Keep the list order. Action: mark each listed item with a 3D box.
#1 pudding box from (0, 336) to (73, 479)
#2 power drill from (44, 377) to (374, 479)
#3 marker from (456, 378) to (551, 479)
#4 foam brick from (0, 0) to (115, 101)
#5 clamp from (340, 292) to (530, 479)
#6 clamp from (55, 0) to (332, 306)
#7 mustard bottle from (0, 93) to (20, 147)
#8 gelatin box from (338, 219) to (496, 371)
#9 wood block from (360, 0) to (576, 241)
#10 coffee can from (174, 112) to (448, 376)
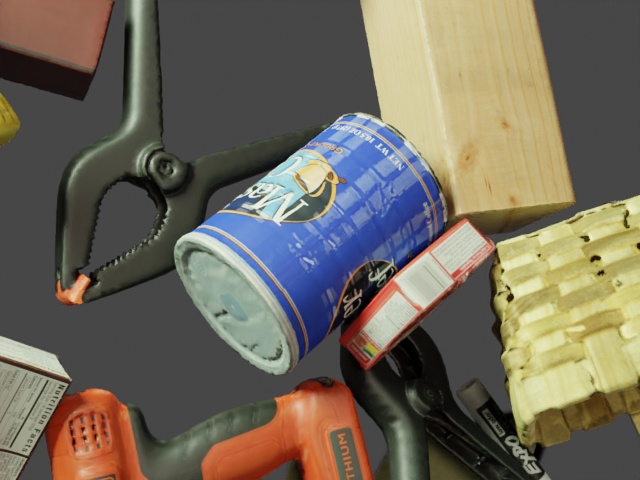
[{"bbox_3d":[-0.204,0.091,0.573,0.113,0.039,0.090,27,94,-38],"label":"pudding box"},{"bbox_3d":[-0.059,0.166,0.632,0.187,0.057,0.184,-10,84,-22],"label":"power drill"},{"bbox_3d":[0.135,0.147,0.725,0.020,0.020,0.121,-37,92,-23],"label":"marker"},{"bbox_3d":[-0.174,-0.127,0.661,0.078,0.053,0.051,15,73,-17],"label":"foam brick"},{"bbox_3d":[0.056,0.112,0.675,0.171,0.039,0.120,55,35,12],"label":"clamp"},{"bbox_3d":[-0.092,-0.042,0.678,0.164,0.036,0.210,31,73,-17],"label":"clamp"},{"bbox_3d":[-0.243,-0.130,0.599,0.058,0.096,0.191,-33,99,-16],"label":"mustard bottle"},{"bbox_3d":[0.061,0.033,0.659,0.030,0.073,0.089,46,46,8],"label":"gelatin box"},{"bbox_3d":[0.096,-0.111,0.731,0.090,0.091,0.206,-6,80,-21],"label":"wood block"},{"bbox_3d":[-0.004,0.001,0.661,0.140,0.103,0.103,-39,93,-25],"label":"coffee can"}]
